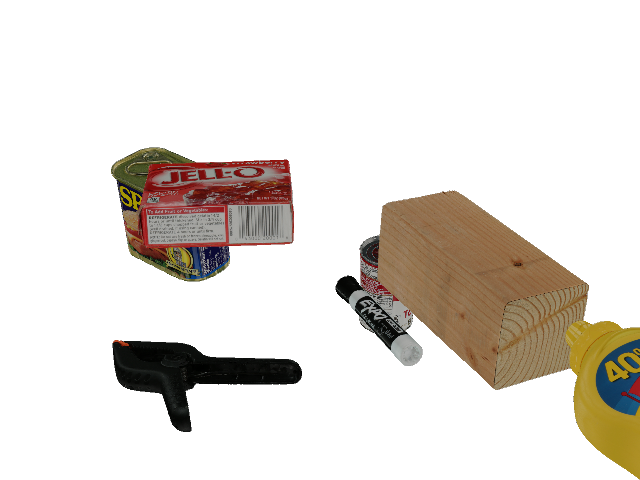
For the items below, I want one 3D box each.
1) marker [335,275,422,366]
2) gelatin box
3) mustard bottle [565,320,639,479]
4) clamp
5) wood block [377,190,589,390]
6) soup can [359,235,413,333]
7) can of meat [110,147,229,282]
[{"bbox_3d":[0.042,0.058,0.813,0.020,0.020,0.121,0,23,-25],"label":"marker"},{"bbox_3d":[-0.061,-0.024,0.637,0.089,0.030,0.073,-2,23,-3],"label":"gelatin box"},{"bbox_3d":[0.202,0.100,0.610,0.096,0.058,0.192,-17,32,-17],"label":"mustard bottle"},{"bbox_3d":[-0.147,0.139,1.084,0.210,0.036,0.164,9,17,33],"label":"clamp"},{"bbox_3d":[0.143,0.038,0.996,0.090,0.090,0.206,-11,30,-24],"label":"wood block"},{"bbox_3d":[0.079,0.054,1.278,0.068,0.102,0.068,0,31,0],"label":"soup can"},{"bbox_3d":[-0.125,-0.021,0.907,0.102,0.084,0.057,24,43,34],"label":"can of meat"}]
